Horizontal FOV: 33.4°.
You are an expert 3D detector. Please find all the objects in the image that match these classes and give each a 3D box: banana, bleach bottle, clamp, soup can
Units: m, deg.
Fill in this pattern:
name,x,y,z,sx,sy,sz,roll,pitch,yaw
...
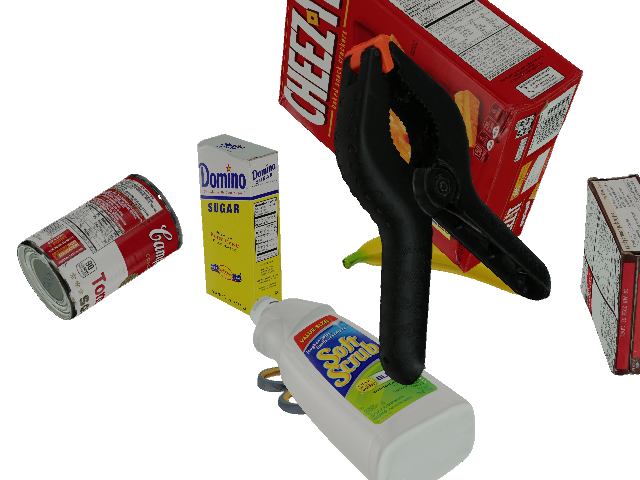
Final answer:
name,x,y,z,sx,sy,sz,roll,pitch,yaw
banana,0.125,0.022,1.080,0.198,0.037,0.069,7,43,11
bleach bottle,0.012,0.115,0.901,0.102,0.068,0.251,-24,35,-28
clamp,0.047,-0.015,0.543,0.039,0.171,0.120,-19,15,49
soup can,-0.162,0.004,0.786,0.102,0.068,0.069,-36,20,-30

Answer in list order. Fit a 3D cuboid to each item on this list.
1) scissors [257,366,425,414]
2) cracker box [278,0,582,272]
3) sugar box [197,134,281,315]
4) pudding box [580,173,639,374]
name,x,y,z,sx,sy,sz,roll,pitch,yaw
scissors,0.030,0.165,1.205,0.201,0.016,0.096,1,24,-8
cracker box,0.063,-0.105,0.752,0.072,0.214,0.164,-32,-28,-28
sugar box,-0.085,-0.016,1.125,0.048,0.176,0.093,-22,29,-36
pudding box,0.198,0.020,0.692,0.039,0.090,0.113,-3,28,2
